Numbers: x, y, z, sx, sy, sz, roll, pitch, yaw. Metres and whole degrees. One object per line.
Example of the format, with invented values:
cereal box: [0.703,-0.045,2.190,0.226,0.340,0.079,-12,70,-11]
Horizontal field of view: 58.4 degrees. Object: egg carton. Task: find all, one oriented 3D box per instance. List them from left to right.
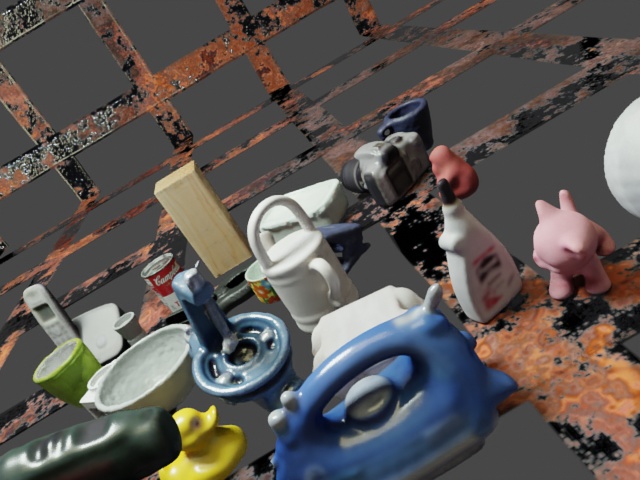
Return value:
egg carton: [0.060,0.117,0.666,0.150,0.069,0.107,-27,25,9]

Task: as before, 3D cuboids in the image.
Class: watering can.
watering can: [-0.038,0.028,0.797,0.172,0.194,0.101,-9,33,40]

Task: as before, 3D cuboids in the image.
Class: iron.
iron: [0.041,0.153,0.532,0.258,0.142,0.118,-32,24,-2]

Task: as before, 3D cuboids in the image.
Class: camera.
camera: [0.108,-0.140,1.066,0.136,0.101,0.143,3,41,51]

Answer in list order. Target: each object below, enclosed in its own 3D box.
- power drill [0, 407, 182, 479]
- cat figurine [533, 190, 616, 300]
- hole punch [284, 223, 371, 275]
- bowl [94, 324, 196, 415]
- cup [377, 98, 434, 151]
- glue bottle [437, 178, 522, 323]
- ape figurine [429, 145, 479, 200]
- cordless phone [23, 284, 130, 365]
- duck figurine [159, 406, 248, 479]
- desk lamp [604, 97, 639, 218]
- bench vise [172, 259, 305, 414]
power drill: [-0.212,0.261,0.533,0.229,0.209,0.075,-32,24,-1]
cat figurine: [0.262,-0.003,0.605,0.067,0.118,0.128,-13,30,35]
hole punch: [0.008,0.003,0.917,0.108,0.091,0.101,-4,36,45]
bowl: [-0.236,0.204,0.833,0.167,0.075,0.167,-25,25,13]
cup: [0.175,-0.212,1.132,0.118,0.095,0.091,-36,25,-11]
glue bottle: [0.165,0.006,0.631,0.078,0.173,0.037,-41,26,-20]
ape figurine: [0.204,-0.109,0.906,0.075,0.092,0.078,-2,37,47]
cordless phone: [-0.444,0.147,1.048,0.147,0.185,0.094,-25,25,13]
duck figurine: [-0.146,0.235,0.658,0.104,0.086,0.077,-35,25,-9]
desk lamp: [0.321,-0.006,0.425,0.118,0.214,0.203,-26,25,11]
bench vise: [-0.129,0.124,0.686,0.206,0.220,0.122,-11,31,38]
